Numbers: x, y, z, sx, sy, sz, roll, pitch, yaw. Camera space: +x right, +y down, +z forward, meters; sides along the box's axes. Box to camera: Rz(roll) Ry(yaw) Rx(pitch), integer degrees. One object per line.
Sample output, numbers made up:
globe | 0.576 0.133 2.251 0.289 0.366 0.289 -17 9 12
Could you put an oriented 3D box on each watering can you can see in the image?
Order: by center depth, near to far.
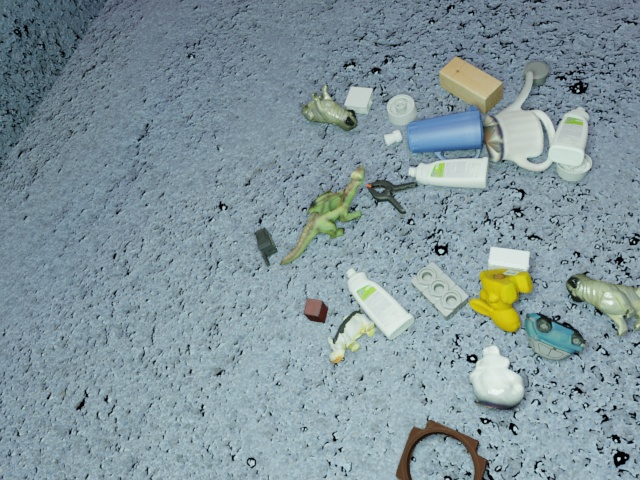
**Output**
watering can | 0.632 -0.377 1.658 0.224 0.102 0.352 -7 74 -3

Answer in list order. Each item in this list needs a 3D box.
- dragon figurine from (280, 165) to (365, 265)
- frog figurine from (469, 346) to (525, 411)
dragon figurine | 0.005 -0.083 1.653 0.412 0.238 0.124 -43 66 -8
frog figurine | 0.465 0.360 1.354 0.137 0.122 0.161 -4 74 37
